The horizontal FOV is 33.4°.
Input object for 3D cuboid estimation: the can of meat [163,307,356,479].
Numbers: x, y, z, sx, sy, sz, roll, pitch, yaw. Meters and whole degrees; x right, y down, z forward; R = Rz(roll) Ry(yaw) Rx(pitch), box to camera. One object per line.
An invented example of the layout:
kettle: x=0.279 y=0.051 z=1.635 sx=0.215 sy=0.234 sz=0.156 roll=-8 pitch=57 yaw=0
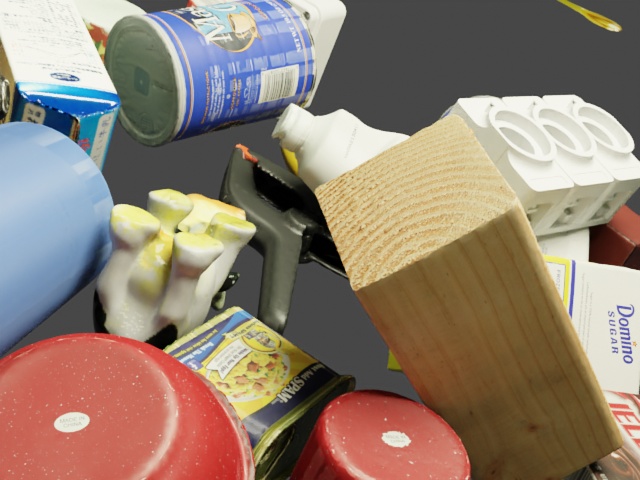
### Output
can of meat: x=-0.043 y=0.090 z=0.592 sx=0.084 sy=0.057 sz=0.101 roll=32 pitch=32 yaw=20

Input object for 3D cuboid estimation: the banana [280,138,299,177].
banana: x=0.009 y=-0.055 z=0.872 sx=0.069 sy=0.037 sz=0.198 roll=4 pitch=35 yaw=-25

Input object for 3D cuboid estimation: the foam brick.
foam brick: x=0.229 y=0.014 z=0.862 sx=0.051 sy=0.078 sz=0.053 roll=-14 pitch=48 yaw=-44

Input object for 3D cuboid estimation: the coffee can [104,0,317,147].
coffee can: x=-0.088 y=-0.139 z=0.863 sx=0.140 sy=0.103 sz=0.103 roll=-19 pitch=49 yaw=-39

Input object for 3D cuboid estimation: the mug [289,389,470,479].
mug: x=0.034 y=0.138 z=0.539 sx=0.117 sy=0.082 sz=0.093 roll=38 pitch=34 yaw=26

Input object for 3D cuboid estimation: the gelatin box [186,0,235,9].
gelatin box: x=-0.092 y=-0.186 z=0.980 sx=0.030 sy=0.073 sz=0.089 roll=38 pitch=33 yaw=23

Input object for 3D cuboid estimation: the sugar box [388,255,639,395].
sugar box: x=0.137 y=0.055 z=0.728 sx=0.176 sy=0.093 sz=0.048 roll=11 pitch=-8 yaw=-22

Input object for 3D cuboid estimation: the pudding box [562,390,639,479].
pudding box: x=0.190 y=0.141 z=0.676 sx=0.090 sy=0.039 sz=0.113 roll=9 pitch=32 yaw=-21

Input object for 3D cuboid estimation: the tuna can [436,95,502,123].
tuna can: x=0.145 y=-0.084 z=0.958 sx=0.086 sy=0.086 sz=0.034 roll=13 pitch=34 yaw=-15

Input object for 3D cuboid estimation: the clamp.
clamp: x=-0.005 y=0.001 z=0.776 sx=0.164 sy=0.036 sz=0.210 roll=3 pitch=36 yaw=-33

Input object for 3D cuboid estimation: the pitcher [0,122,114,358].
pitcher: x=-0.217 y=0.020 z=0.538 sx=0.149 sy=0.145 sz=0.242 roll=39 pitch=29 yaw=4

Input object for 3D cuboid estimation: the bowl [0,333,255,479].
bowl: x=-0.110 y=0.097 z=0.490 sx=0.162 sy=0.055 sz=0.162 roll=2 pitch=46 yaw=-2

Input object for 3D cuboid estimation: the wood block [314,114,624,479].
wood block: x=0.087 y=0.046 z=0.593 sx=0.090 sy=0.206 sz=0.091 roll=-28 pitch=38 yaw=5

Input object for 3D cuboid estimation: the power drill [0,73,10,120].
power drill: x=-0.261 y=-0.119 z=0.617 sx=0.184 sy=0.057 sz=0.187 roll=1 pitch=36 yaw=-5

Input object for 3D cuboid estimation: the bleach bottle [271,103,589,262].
bleach bottle: x=0.080 y=-0.031 z=0.790 sx=0.250 sy=0.068 sz=0.102 roll=29 pitch=45 yaw=-13
